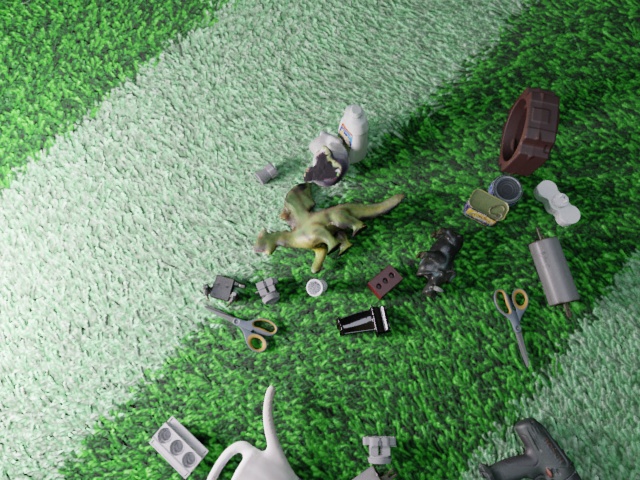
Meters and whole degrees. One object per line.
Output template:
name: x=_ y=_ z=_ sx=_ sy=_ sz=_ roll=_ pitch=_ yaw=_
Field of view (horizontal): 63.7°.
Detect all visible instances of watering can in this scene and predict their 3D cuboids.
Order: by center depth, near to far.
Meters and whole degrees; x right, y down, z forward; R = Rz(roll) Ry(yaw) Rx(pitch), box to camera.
watering can: x=-0.127 y=0.541 z=1.197 sx=0.225 sy=0.103 sz=0.351 roll=29 pitch=77 yaw=8

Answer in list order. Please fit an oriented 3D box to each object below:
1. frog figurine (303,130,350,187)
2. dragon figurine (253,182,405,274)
frog figurine: x=0.024 y=-0.226 z=1.416 sx=0.123 sy=0.134 sz=0.163 roll=13 pitch=32 yaw=2
dragon figurine: x=0.004 y=-0.069 z=1.380 sx=0.414 sy=0.120 sz=0.245 roll=-37 pitch=69 yaw=-17
